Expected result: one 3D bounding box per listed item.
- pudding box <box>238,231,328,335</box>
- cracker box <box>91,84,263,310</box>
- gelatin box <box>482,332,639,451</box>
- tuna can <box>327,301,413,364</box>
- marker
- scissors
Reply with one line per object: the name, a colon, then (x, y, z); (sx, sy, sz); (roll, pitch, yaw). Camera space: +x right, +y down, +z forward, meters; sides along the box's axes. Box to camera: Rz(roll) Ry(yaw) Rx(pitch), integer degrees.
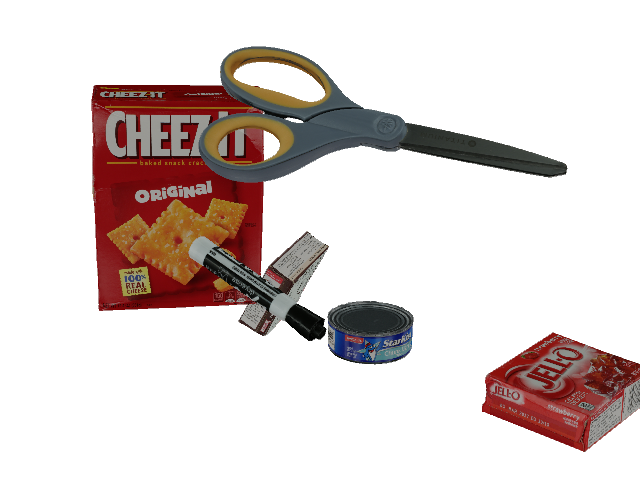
pudding box: (-0.042, 0.050, 1.248); (0.039, 0.090, 0.113); (32, 30, 6)
cracker box: (-0.139, -0.041, 1.046); (0.164, 0.214, 0.072); (-1, 21, -9)
gelatin box: (0.158, 0.094, 0.683); (0.073, 0.030, 0.089); (19, 26, 37)
tuna can: (0.049, 0.091, 1.063); (0.086, 0.034, 0.086); (1, 18, 0)
marker: (-0.045, 0.035, 0.762); (0.121, 0.020, 0.020); (33, 14, 24)
scissors: (0.019, -0.047, 0.572); (0.202, 0.096, 0.016); (29, -23, 23)
